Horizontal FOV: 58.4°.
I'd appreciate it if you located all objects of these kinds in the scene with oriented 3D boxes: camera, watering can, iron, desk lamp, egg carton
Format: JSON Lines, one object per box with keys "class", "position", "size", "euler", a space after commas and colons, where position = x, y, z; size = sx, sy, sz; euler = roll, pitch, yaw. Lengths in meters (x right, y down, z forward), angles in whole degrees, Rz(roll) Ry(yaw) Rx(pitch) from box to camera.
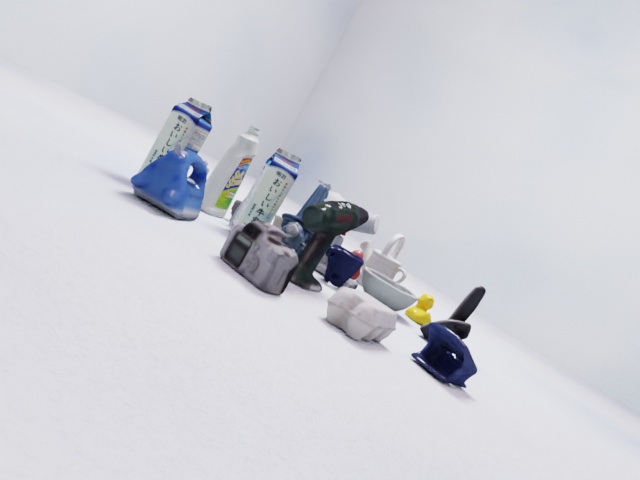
{"class": "camera", "position": [-0.087, 0.030, 1.060], "size": [0.142, 0.101, 0.137], "euler": [33, 6, 36]}
{"class": "watering can", "position": [0.192, 0.063, 1.754], "size": [0.172, 0.194, 0.101], "euler": [30, 5, 8]}
{"class": "iron", "position": [-0.292, -0.129, 1.236], "size": [0.118, 0.141, 0.259], "euler": [30, 5, 8]}
{"class": "desk lamp", "position": [0.055, -0.006, 1.551], "size": [0.203, 0.213, 0.118], "euler": [31, 5, 17]}
{"class": "egg carton", "position": [0.078, 0.141, 1.069], "size": [0.107, 0.069, 0.151], "euler": [32, 6, 29]}

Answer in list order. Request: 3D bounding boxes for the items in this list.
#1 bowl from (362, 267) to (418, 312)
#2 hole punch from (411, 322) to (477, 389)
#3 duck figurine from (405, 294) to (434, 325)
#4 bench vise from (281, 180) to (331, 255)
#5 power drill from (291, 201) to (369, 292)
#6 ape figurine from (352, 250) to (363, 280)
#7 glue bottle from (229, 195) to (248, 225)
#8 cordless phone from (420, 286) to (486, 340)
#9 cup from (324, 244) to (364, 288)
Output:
{"class": "bowl", "position": [0.174, 0.144, 1.536], "size": [0.167, 0.075, 0.167], "euler": [29, 5, -3]}
{"class": "hole punch", "position": [0.249, 0.221, 1.113], "size": [0.101, 0.091, 0.108], "euler": [25, 7, -43]}
{"class": "duck figurine", "position": [0.298, 0.197, 1.649], "size": [0.078, 0.086, 0.104], "euler": [28, 5, -14]}
{"class": "bench vise", "position": [-0.029, -0.040, 1.383], "size": [0.122, 0.219, 0.207], "euler": [28, 5, -12]}
{"class": "power drill", "position": [0.011, 0.004, 1.243], "size": [0.075, 0.208, 0.230], "euler": [32, 6, 25]}
{"class": "ape figurine", "position": [0.097, 0.071, 1.720], "size": [0.076, 0.092, 0.077], "euler": [28, 5, -16]}
{"class": "glue bottle", "position": [-0.166, -0.100, 1.470], "size": [0.037, 0.173, 0.078], "euler": [32, 5, 22]}
{"class": "cordless phone", "position": [0.346, 0.187, 1.452], "size": [0.093, 0.185, 0.148], "euler": [33, 6, 30]}
{"class": "cup", "position": [0.043, 0.068, 1.442], "size": [0.118, 0.095, 0.091], "euler": [25, 7, -44]}
